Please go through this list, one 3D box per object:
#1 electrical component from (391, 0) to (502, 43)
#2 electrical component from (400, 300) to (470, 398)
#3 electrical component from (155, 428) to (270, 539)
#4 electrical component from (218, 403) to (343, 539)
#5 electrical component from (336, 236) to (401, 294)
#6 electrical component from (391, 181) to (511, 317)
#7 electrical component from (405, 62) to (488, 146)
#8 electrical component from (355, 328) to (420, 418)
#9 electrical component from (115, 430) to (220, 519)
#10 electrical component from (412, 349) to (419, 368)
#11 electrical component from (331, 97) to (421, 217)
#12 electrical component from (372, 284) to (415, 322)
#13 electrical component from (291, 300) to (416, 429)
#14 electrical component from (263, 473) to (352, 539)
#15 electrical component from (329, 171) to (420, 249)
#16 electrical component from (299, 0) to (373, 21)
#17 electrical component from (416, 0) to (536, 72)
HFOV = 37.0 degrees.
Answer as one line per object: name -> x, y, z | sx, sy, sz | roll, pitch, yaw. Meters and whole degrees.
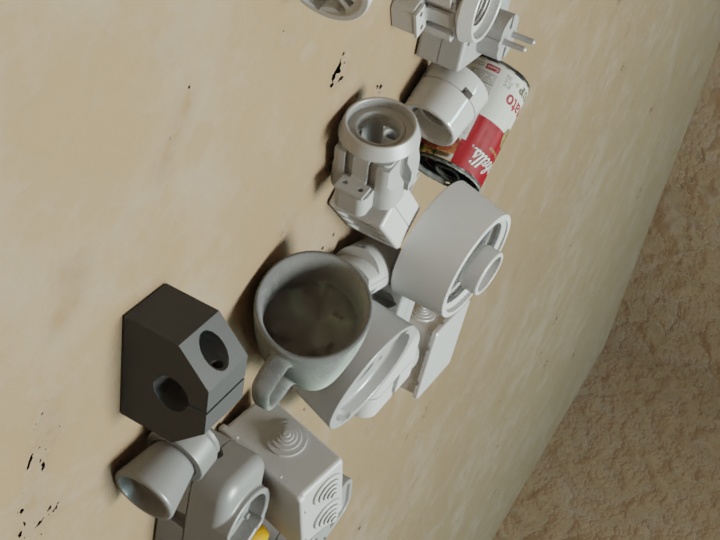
electrical component -> 0.066, -0.195, 0.762 | 0.078, 0.057, 0.058 | -56, 160, -24
electrical component -> 0.068, 0.074, 1.144 | 0.100, 0.048, 0.099 | -39, 150, -53
electrical component -> -0.105, 0.167, 0.769 | 0.054, 0.059, 0.095 | -41, 151, -51
electrical component -> -0.058, 0.153, 0.820 | 0.048, 0.100, 0.099 | -39, 152, -28
electrical component -> 0.000, 0.000, 0.862 | 0.081, 0.043, 0.043 | -28, 140, -61
electrical component -> 0.081, -0.012, 0.880 | 0.108, 0.060, 0.108 | -49, 161, -24
electrical component -> 0.066, -0.132, 0.855 | 0.047, 0.055, 0.055 | -54, 160, -18
electrical component -> 0.013, 0.083, 0.992 | 0.095, 0.054, 0.059 | -42, 152, -49
electrical component -> -0.122, 0.124, 0.685 | 0.055, 0.045, 0.045 | -52, 158, -35
electrical component -> 0.032, 0.084, 1.075 | 0.046, 0.040, 0.040 | 3, 112, -64
electrical component -> 0.012, -0.084, 0.762 | 0.078, 0.058, 0.057 | -52, 161, -34
electrical component -> 0.028, 0.024, 0.967 | 0.077, 0.047, 0.065 | -36, 147, -56
electrical component -> -0.011, 0.070, 0.886 | 0.108, 0.060, 0.108 | -47, 165, -17
electrical component -> -0.057, 0.218, 0.972 | 0.095, 0.059, 0.053 | -50, 157, -38
electrical component -> 0.021, -0.066, 0.825 | 0.076, 0.047, 0.065 | -62, 162, -6
electrical component -> -0.009, -0.173, 0.588 | 0.047, 0.055, 0.055 | -60, 162, -24
electrical component -> 0.098, -0.186, 0.834 | 0.083, 0.076, 0.047 | -43, 153, -48
